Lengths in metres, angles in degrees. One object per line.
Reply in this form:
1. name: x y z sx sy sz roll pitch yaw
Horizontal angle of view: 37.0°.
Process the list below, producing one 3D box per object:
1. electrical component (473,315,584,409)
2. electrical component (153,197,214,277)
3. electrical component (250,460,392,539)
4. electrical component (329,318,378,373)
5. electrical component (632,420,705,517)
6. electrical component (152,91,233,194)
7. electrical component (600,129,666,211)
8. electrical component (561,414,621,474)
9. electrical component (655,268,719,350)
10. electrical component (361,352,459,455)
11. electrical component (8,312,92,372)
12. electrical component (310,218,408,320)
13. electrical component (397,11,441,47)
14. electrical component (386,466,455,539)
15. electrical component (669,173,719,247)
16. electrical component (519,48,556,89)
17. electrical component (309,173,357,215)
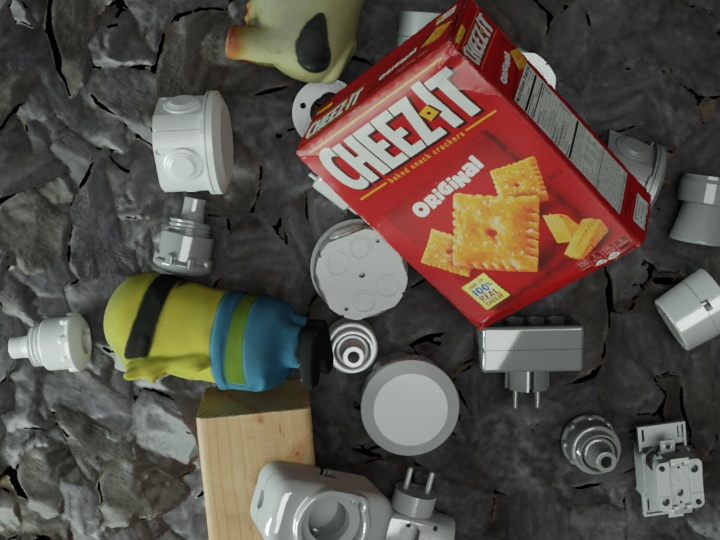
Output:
1. electrical component: 0.139 0.079 0.896 0.083 0.047 0.075 -1 99 -3
2. electrical component: -0.138 -0.027 0.865 0.048 0.048 0.062 12 91 -5
3. electrical component: -0.028 0.182 0.805 0.095 0.059 0.053 14 93 -19
4. electrical component: -0.007 0.064 0.877 0.043 0.062 0.043 -1 99 -3
5. electrical component: 0.262 0.172 0.910 0.042 0.064 0.081 -8 99 -3
6. electrical component: -0.129 -0.098 0.837 0.051 0.080 0.080 -2 99 2
7. electrical component: 0.208 -0.069 0.861 0.051 0.080 0.080 22 97 -1
8. electrical component: 0.199 0.151 0.904 0.048 0.062 0.048 -1 99 -3
9. electrical component: 0.279 0.034 0.894 0.047 0.055 0.055 -33 99 6
10. electrical component: 0.040 0.109 0.893 0.080 0.051 0.080 -1 99 -3
11. electrical component: -0.252 0.060 0.872 0.062 0.048 0.048 -6 99 4
12. electrical component: 0.000 0.000 0.874 0.080 0.051 0.080 -1 99 -3
13. electrical component: 0.056 -0.178 0.848 0.055 0.055 0.047 3 103 -4
14. electrical component: 0.043 0.206 0.912 0.077 0.043 0.079 14 98 -5
15. electrical component: 0.282 -0.050 0.886 0.045 0.045 0.055 7 98 -5
16. electrical component: 0.117 -0.139 0.858 0.080 0.051 0.080 -1 99 -3
17. electrical component: -0.002 -0.064 0.868 0.078 0.040 0.040 37 95 -8
